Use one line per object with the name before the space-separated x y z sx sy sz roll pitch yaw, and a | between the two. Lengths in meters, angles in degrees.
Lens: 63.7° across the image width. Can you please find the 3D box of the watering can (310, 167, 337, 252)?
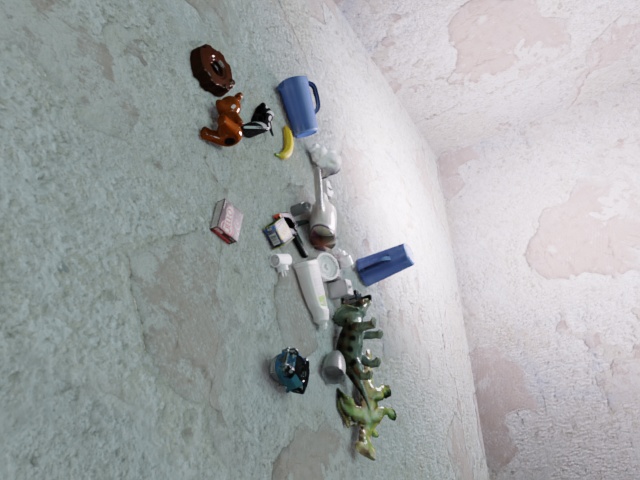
watering can | 0.006 -0.102 2.017 0.339 0.104 0.230 73 15 -49

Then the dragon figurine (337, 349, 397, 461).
dragon figurine | 0.152 0.588 1.881 0.240 0.120 0.419 24 43 -44

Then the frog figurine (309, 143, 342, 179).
frog figurine | 0.026 -0.364 2.272 0.140 0.123 0.156 -52 132 -38
